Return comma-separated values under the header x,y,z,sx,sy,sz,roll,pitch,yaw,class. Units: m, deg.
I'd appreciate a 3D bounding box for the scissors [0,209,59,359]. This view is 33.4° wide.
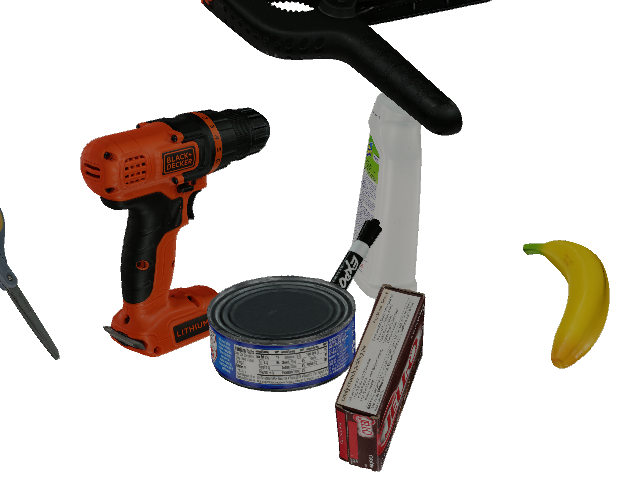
x,y,z,sx,sy,sz,roll,pitch,yaw,class
-0.319,0.023,1.093,0.016,0.201,0.096,-26,27,24,scissors

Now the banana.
x,y,z,sx,sy,sz,roll,pitch,yaw,class
0.240,0.051,1.008,0.070,0.037,0.197,-28,25,17,banana

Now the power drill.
x,y,z,sx,sy,sz,roll,pitch,yaw,class
-0.112,-0.012,0.874,0.057,0.188,0.184,18,26,39,power drill

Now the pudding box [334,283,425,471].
x,y,z,sx,sy,sz,roll,pitch,yaw,class
0.046,0.103,0.805,0.039,0.113,0.090,14,-34,12,pudding box

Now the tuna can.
x,y,z,sx,sy,sz,roll,pitch,yaw,class
-0.022,0.053,0.617,0.086,0.034,0.086,-2,23,1,tuna can

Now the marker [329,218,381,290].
x,y,z,sx,sy,sz,roll,pitch,yaw,class
0.025,0.030,1.022,0.020,0.121,0.020,28,-18,9,marker

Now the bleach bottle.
x,y,z,sx,sy,sz,roll,pitch,yaw,class
0.082,-0.065,1.224,0.068,0.251,0.103,-2,23,-17,bleach bottle

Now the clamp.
x,y,z,sx,sy,sz,roll,pitch,yaw,class
0.016,-0.145,0.727,0.210,0.164,0.036,10,-41,3,clamp
